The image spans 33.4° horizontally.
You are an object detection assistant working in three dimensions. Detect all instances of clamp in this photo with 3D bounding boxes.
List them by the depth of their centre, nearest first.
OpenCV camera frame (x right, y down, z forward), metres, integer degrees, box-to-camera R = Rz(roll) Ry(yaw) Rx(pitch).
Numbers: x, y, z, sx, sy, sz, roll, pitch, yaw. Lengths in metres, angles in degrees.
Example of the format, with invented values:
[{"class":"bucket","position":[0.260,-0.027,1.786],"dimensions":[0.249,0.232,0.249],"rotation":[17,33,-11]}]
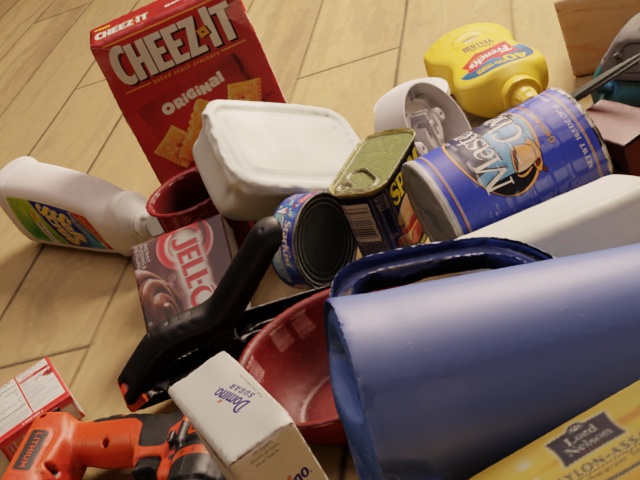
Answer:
[{"class":"clamp","position":[-0.070,0.072,0.858],"dimensions":[0.210,0.164,0.036],"rotation":[-39,56,16]}]

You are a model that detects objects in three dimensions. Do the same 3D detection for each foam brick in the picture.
[{"class":"foam brick","position":[0.251,-0.079,0.898],"dimensions":[0.051,0.053,0.078],"rotation":[-34,30,-16]}]

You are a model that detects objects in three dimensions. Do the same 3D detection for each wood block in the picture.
[{"class":"wood block","position":[0.348,-0.239,1.053],"dimensions":[0.206,0.090,0.090],"rotation":[-8,34,27]}]

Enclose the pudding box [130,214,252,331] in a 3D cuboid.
[{"class":"pudding box","position":[-0.111,0.043,0.937],"dimensions":[0.090,0.039,0.113],"rotation":[-21,64,8]}]

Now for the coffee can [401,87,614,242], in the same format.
[{"class":"coffee can","position":[0.152,-0.048,0.872],"dimensions":[0.140,0.103,0.103],"rotation":[-28,29,-6]}]

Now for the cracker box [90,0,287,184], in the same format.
[{"class":"cracker box","position":[-0.126,-0.154,1.144],"dimensions":[0.164,0.213,0.072],"rotation":[-24,28,1]}]

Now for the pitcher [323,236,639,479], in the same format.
[{"class":"pitcher","position":[0.125,0.066,0.640],"dimensions":[0.242,0.149,0.145],"rotation":[-13,1,-7]}]

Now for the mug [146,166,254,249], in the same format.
[{"class":"mug","position":[-0.109,-0.012,1.033],"dimensions":[0.093,0.081,0.117],"rotation":[-23,28,2]}]

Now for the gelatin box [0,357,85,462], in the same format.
[{"class":"gelatin box","position":[-0.253,0.148,0.934],"dimensions":[0.073,0.030,0.089],"rotation":[-34,30,-14]}]

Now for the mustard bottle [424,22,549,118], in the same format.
[{"class":"mustard bottle","position":[0.180,-0.169,1.097],"dimensions":[0.096,0.058,0.192],"rotation":[-22,29,-4]}]

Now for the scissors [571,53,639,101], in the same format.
[{"class":"scissors","position":[0.198,-0.102,0.944],"dimensions":[0.096,0.016,0.202],"rotation":[-55,15,-23]}]

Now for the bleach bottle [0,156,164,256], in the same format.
[{"class":"bleach bottle","position":[-0.255,-0.034,1.160],"dimensions":[0.251,0.102,0.068],"rotation":[8,47,46]}]

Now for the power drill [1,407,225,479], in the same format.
[{"class":"power drill","position":[-0.139,0.172,0.781],"dimensions":[0.188,0.057,0.184],"rotation":[-11,28,17]}]

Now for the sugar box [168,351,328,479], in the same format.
[{"class":"sugar box","position":[-0.013,0.151,0.591],"dimensions":[0.048,0.176,0.093],"rotation":[-33,30,-15]}]

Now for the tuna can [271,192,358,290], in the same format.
[{"class":"tuna can","position":[-0.006,0.001,0.929],"dimensions":[0.034,0.086,0.086],"rotation":[0,37,41]}]

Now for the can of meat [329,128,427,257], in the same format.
[{"class":"can of meat","position":[0.060,-0.036,0.942],"dimensions":[0.058,0.084,0.102],"rotation":[-5,34,31]}]

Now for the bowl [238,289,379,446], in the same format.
[{"class":"bowl","position":[0.019,0.098,0.780],"dimensions":[0.162,0.055,0.162],"rotation":[-19,29,11]}]
